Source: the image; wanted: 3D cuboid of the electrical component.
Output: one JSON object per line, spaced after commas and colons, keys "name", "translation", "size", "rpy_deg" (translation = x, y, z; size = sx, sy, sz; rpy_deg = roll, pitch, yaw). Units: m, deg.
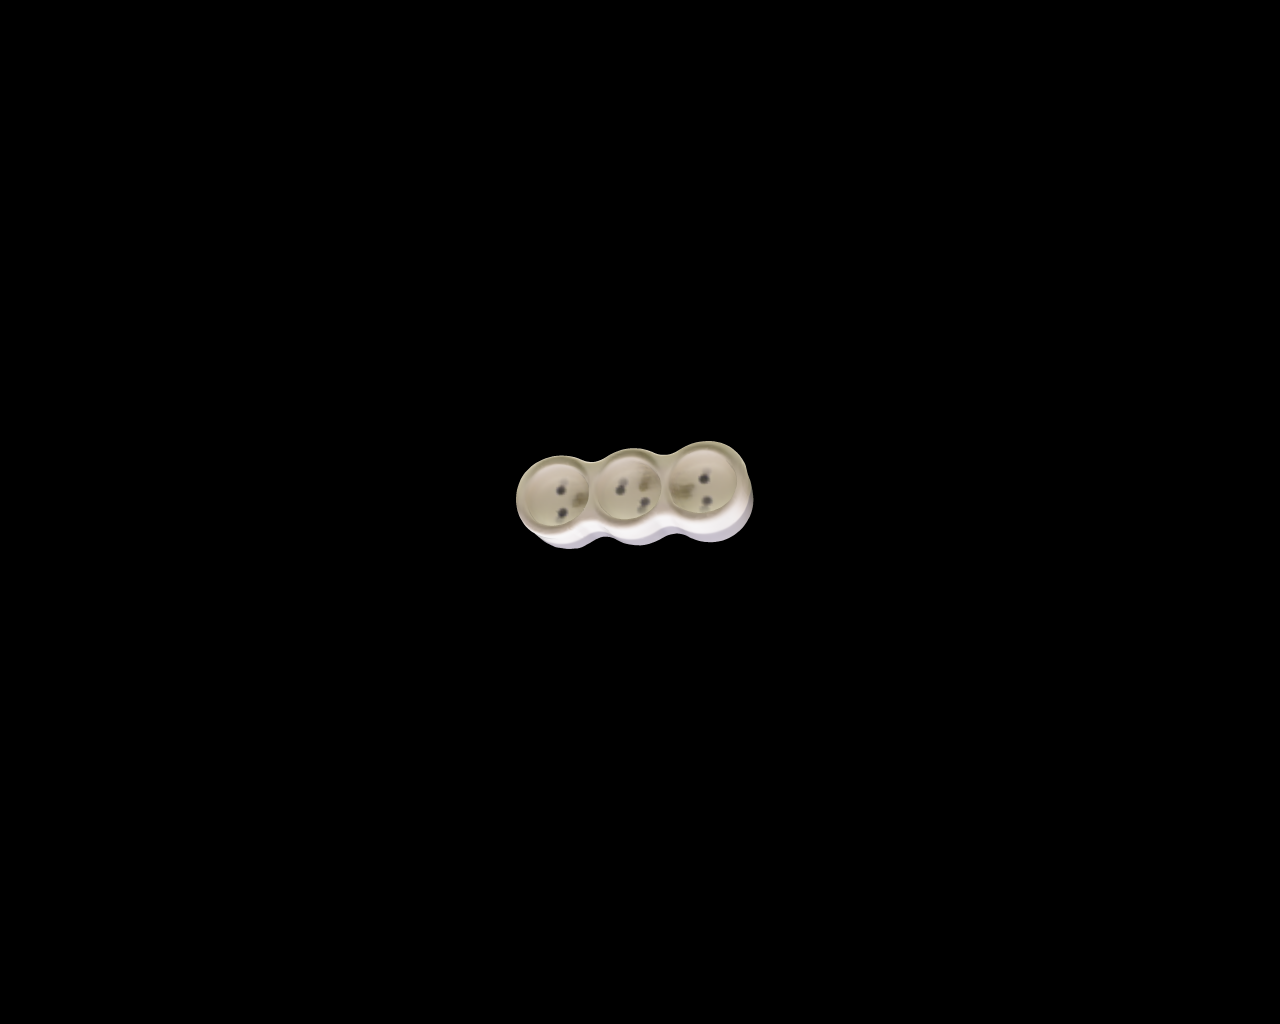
{"name": "electrical component", "translation": [0.001, -0.003, 0.650], "size": [0.138, 0.052, 0.073], "rpy_deg": [-4, -19, 12]}
